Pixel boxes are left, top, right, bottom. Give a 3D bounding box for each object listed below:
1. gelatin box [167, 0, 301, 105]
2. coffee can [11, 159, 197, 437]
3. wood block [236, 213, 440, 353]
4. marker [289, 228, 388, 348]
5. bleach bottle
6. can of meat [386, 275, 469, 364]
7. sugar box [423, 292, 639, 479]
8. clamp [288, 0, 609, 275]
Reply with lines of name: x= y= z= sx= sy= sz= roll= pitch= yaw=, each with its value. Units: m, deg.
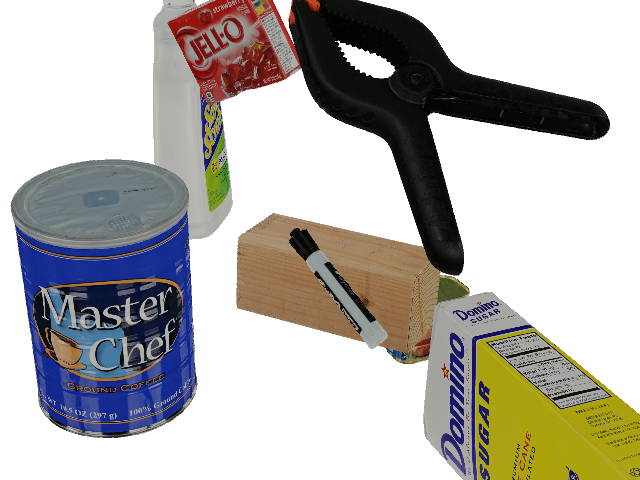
gelatin box: x=-0.066 y=-0.149 z=0.812 sx=0.089 sy=0.073 sz=0.030 roll=-11 pitch=22 yaw=41
coffee can: x=-0.130 y=0.034 z=0.658 sx=0.103 sy=0.140 sz=0.103 roll=1 pitch=29 yaw=-1
wood block: x=0.019 y=0.044 z=1.174 sx=0.206 sy=0.091 sz=0.090 roll=14 pitch=25 yaw=22
marker: x=0.013 y=0.037 z=0.885 sx=0.020 sy=0.121 sz=0.020 roll=-34 pitch=-18 yaw=-13
bleach bottle: x=-0.137 y=-0.134 z=1.089 sx=0.068 sy=0.251 sz=0.102 roll=5 pitch=28 yaw=14
can of meat: x=0.131 y=0.099 z=1.331 sx=0.101 sy=0.084 sz=0.057 roll=-12 pitch=30 yaw=-26
sugar box: x=0.114 y=0.107 z=0.545 sx=0.048 sy=0.093 sz=0.176 roll=-11 pitch=28 yaw=-25
clamp: x=0.054 y=-0.081 z=0.655 sx=0.210 sy=0.164 sz=0.036 roll=35 pitch=-32 yaw=12
